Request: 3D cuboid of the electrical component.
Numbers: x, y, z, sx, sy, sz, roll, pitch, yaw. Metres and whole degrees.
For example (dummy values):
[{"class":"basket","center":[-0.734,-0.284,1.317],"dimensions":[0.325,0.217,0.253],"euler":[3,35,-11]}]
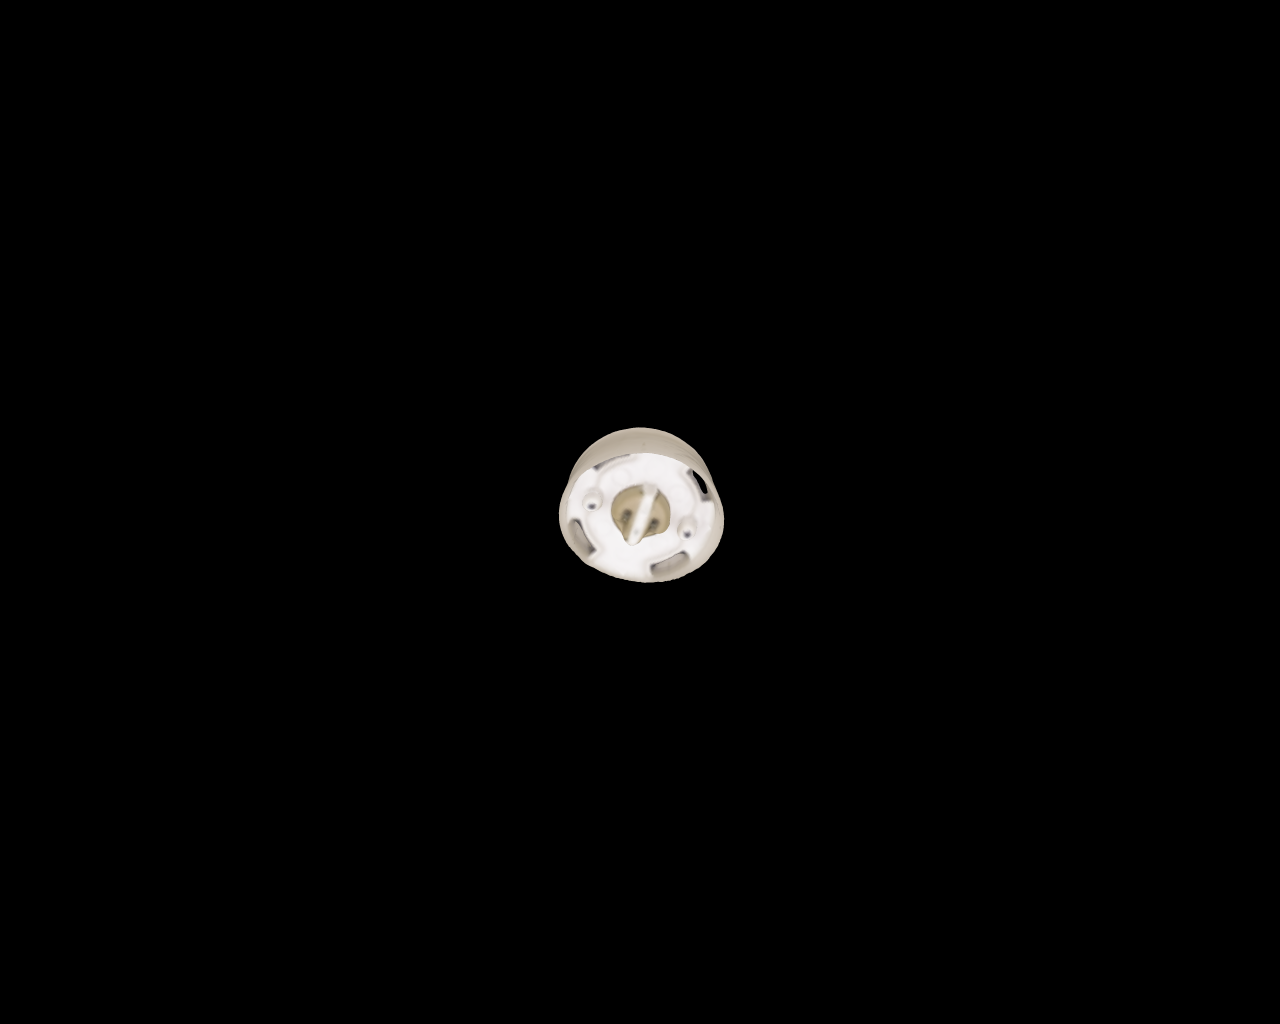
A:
[{"class":"electrical component","center":[0.001,-0.003,0.650],"dimensions":[0.099,0.099,0.064],"euler":[0,25,0]}]
